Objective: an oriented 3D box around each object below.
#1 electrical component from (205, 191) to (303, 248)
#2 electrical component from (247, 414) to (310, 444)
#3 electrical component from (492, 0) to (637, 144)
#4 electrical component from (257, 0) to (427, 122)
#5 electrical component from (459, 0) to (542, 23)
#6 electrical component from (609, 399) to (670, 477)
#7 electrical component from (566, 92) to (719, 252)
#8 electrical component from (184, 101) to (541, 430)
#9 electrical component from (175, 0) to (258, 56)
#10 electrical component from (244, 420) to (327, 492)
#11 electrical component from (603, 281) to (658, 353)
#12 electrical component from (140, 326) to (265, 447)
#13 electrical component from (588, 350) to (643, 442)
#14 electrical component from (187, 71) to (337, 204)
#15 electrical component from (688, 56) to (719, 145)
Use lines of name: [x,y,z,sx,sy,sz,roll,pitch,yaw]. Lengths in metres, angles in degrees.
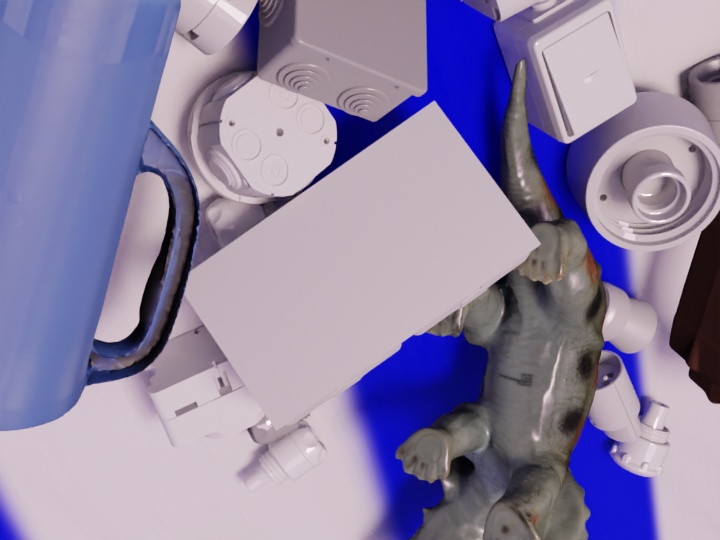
electrical component: [-0.065,-0.038,0.679,0.061,0.035,0.035,-28,124,-13]
electrical component: [-0.051,0.097,0.756,0.061,0.035,0.035,-23,123,-16]
electrical component: [0.135,-0.140,0.705,0.062,0.061,0.096,-32,125,-8]
electrical component: [-0.011,-0.141,0.617,0.100,0.099,0.048,16,152,-31]
electrical component: [0.077,-0.213,0.629,0.057,0.078,0.113,-29,124,-6]
electrical component: [0.244,0.142,0.916,0.048,0.048,0.062,14,102,-31]
electrical component: [0.205,-0.064,0.757,0.108,0.060,0.108,-1,122,-1]
electrical component: [0.000,0.000,0.654,0.186,0.060,0.105,-35,81,-1]
electrical component: [-0.089,-0.155,0.594,0.047,0.055,0.055,32,99,-30]
electrical component: [-0.056,0.138,0.775,0.061,0.035,0.035,-36,125,-2]
electrical component: [0.197,0.036,0.837,0.055,0.045,0.045,23,104,-32]
electrical component: [-0.094,0.073,0.712,0.089,0.050,0.055,-24,123,-13]
electrical component: [0.205,0.108,0.879,0.043,0.043,0.081,-35,125,-6]
electrical component: [-0.058,-0.080,0.638,0.080,0.051,0.080,-1,92,-28]
electrical component: [0.268,-0.125,0.782,0.055,0.055,0.047,-26,120,-11]
